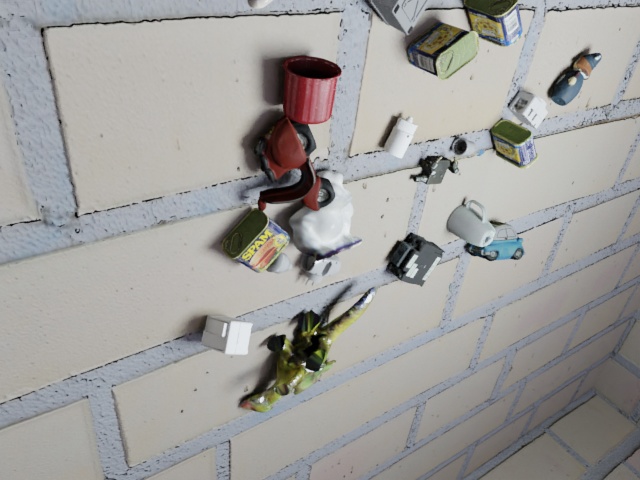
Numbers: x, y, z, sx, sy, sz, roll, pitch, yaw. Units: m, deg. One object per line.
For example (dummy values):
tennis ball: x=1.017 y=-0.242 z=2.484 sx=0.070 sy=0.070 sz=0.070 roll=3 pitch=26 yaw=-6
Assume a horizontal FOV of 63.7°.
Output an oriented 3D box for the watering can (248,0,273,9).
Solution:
watering can: x=0.023 y=-0.444 z=0.665 sx=0.353 sy=0.105 sz=0.219 roll=-43 pitch=144 yaw=-34

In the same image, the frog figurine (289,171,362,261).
frog figurine: x=0.003 y=-0.050 z=0.998 sx=0.138 sy=0.122 sz=0.159 roll=-16 pitch=94 yaw=-19

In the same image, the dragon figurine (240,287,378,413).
dragon figurine: x=-0.015 y=0.279 z=1.236 sx=0.413 sy=0.124 sz=0.238 roll=-34 pitch=154 yaw=-12
